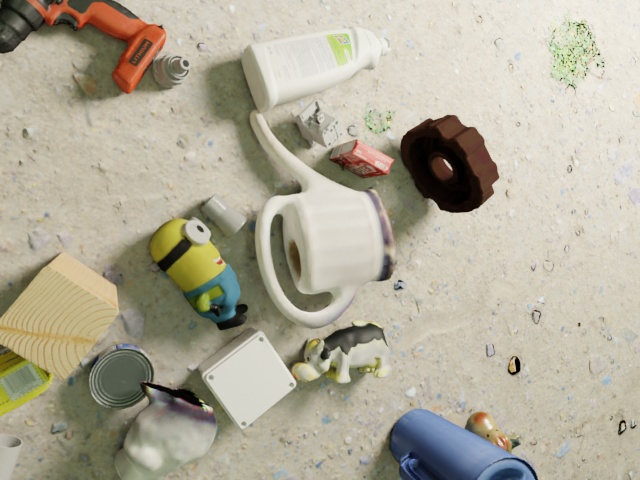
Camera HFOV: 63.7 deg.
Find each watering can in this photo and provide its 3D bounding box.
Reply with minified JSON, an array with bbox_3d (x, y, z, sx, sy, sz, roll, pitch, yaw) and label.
[{"bbox_3d":[0.002,-0.041,0.816,0.225,0.103,0.350,-6,83,-23],"label":"watering can"}]

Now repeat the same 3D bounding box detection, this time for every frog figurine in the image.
[{"bbox_3d":[-0.219,0.291,0.706,0.123,0.136,0.161,19,79,14],"label":"frog figurine"}]
